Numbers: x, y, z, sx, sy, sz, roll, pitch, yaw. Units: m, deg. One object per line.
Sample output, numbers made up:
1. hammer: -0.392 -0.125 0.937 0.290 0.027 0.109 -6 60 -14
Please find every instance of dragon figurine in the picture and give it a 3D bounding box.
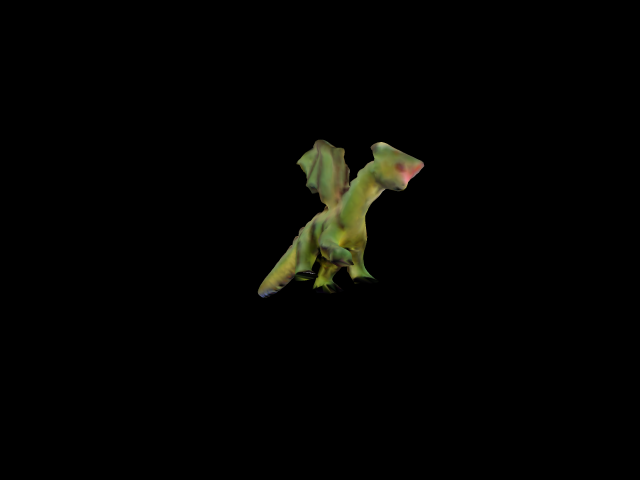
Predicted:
1. dragon figurine: 0.003 -0.043 0.850 0.121 0.246 0.406 14 -20 -38
